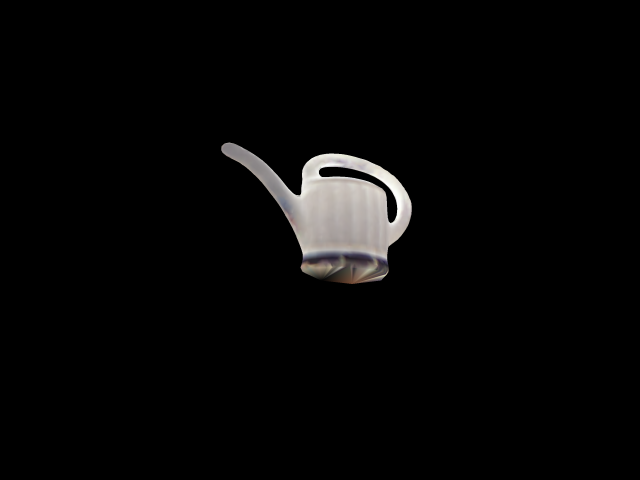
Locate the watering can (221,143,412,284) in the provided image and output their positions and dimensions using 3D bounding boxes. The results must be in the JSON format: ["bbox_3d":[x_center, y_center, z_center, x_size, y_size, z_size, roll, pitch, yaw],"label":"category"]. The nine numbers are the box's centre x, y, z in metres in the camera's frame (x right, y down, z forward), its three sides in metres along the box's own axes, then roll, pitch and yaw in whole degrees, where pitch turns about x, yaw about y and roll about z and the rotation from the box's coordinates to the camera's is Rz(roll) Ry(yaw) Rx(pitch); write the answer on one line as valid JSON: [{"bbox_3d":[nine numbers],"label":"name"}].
[{"bbox_3d":[0.003,-0.043,0.850,0.347,0.228,0.102,7,-19,-22],"label":"watering can"}]
